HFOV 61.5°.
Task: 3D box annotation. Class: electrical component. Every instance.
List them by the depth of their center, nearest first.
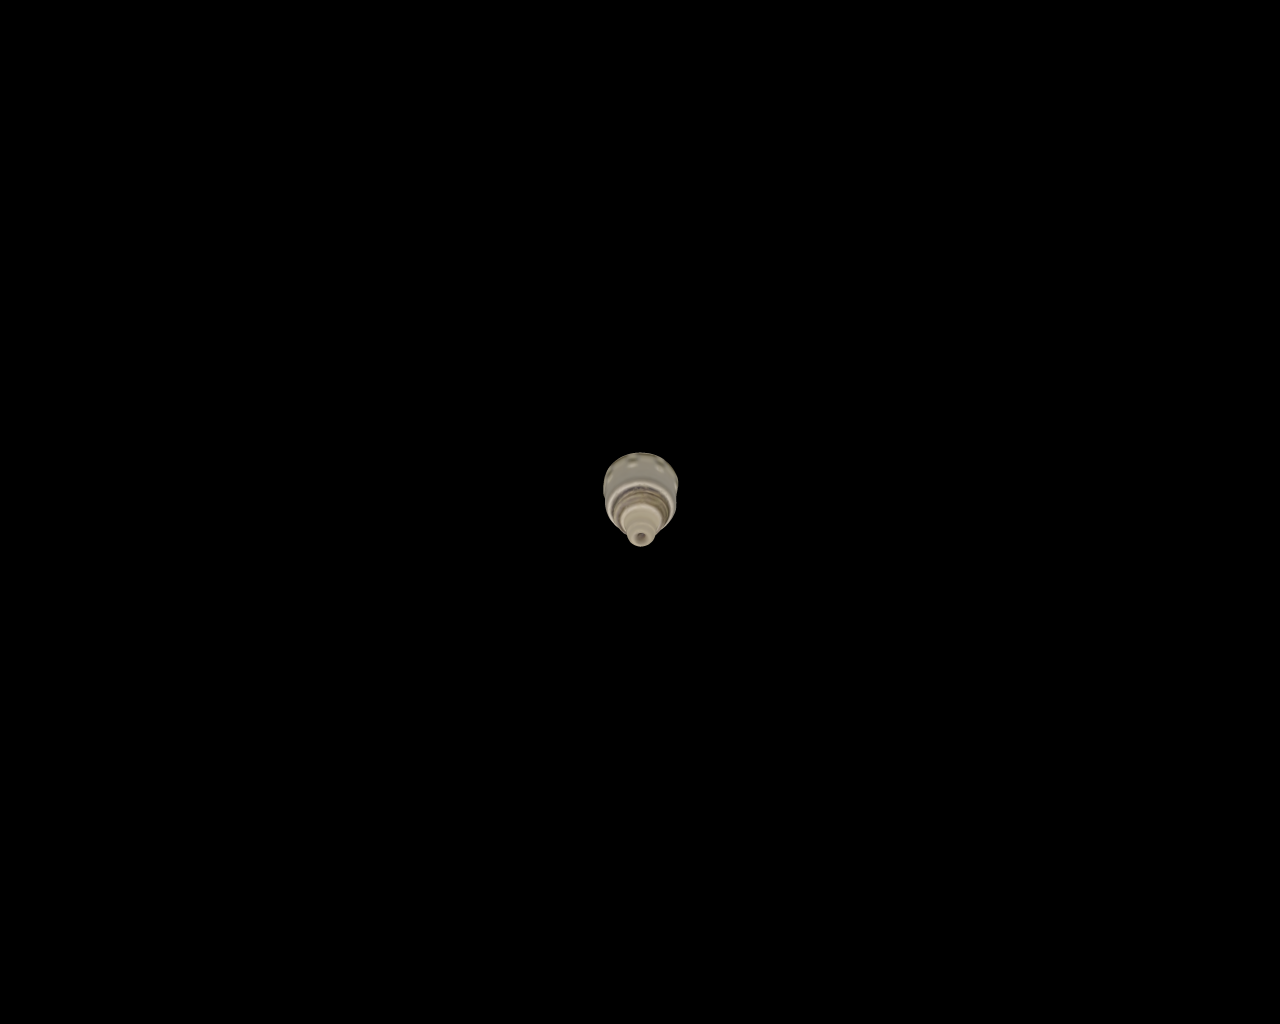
[{"bbox_3d":[0.001,-0.003,0.650,0.048,0.048,0.062,0,37,0],"label":"electrical component"}]
